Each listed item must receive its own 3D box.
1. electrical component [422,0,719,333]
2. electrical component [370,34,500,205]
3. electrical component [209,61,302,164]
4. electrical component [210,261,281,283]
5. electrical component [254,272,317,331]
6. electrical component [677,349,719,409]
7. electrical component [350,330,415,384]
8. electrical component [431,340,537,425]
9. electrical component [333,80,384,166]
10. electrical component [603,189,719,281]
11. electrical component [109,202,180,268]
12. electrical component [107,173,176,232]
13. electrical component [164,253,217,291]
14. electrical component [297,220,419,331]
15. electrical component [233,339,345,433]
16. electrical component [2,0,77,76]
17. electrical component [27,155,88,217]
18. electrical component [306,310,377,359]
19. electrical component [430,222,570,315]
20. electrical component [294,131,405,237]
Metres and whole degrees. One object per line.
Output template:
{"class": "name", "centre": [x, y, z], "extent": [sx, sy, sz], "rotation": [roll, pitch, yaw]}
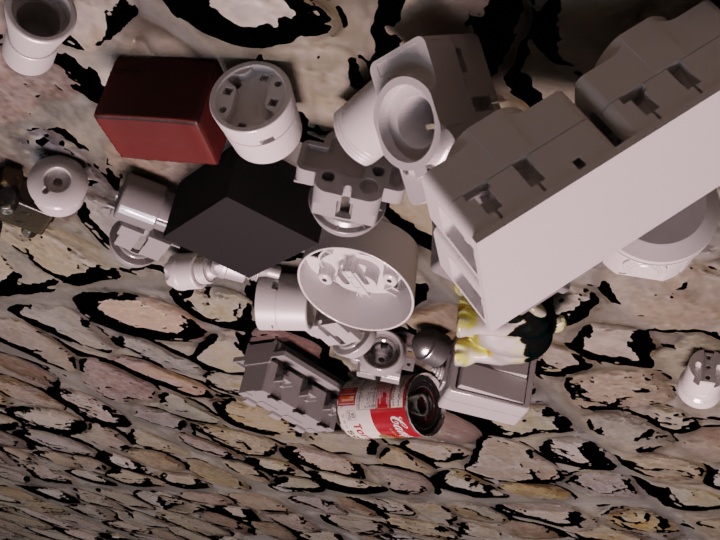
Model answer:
{"class": "electrical component", "centre": [0.129, -0.058, 0.598], "extent": [0.186, 0.060, 0.105], "rotation": [-32, 151, -7]}
{"class": "electrical component", "centre": [0.047, -0.089, 0.636], "extent": [0.056, 0.089, 0.050], "rotation": [-14, 176, -41]}
{"class": "electrical component", "centre": [-0.068, -0.103, 0.720], "extent": [0.055, 0.055, 0.047], "rotation": [7, 157, 13]}
{"class": "electrical component", "centre": [-0.101, -0.005, 0.955], "extent": [0.061, 0.035, 0.035], "rotation": [15, 154, -11]}
{"class": "electrical component", "centre": [-0.067, 0.029, 0.987], "extent": [0.047, 0.055, 0.055], "rotation": [4, 153, 10]}
{"class": "electrical component", "centre": [0.309, 0.097, 0.966], "extent": [0.040, 0.040, 0.046], "rotation": [8, 148, 10]}
{"class": "electrical component", "centre": [0.022, 0.086, 1.070], "extent": [0.066, 0.048, 0.055], "rotation": [11, 162, 4]}
{"class": "electrical component", "centre": [0.118, 0.104, 1.040], "extent": [0.096, 0.061, 0.061], "rotation": [14, 154, -1]}
{"class": "electrical component", "centre": [0.011, -0.099, 0.703], "extent": [0.043, 0.043, 0.081], "rotation": [24, 153, -21]}
{"class": "electrical component", "centre": [0.192, -0.035, 0.709], "extent": [0.080, 0.080, 0.051], "rotation": [9, 159, 8]}
{"class": "electrical component", "centre": [-0.188, -0.032, 0.930], "extent": [0.066, 0.048, 0.055], "rotation": [23, 145, -18]}
{"class": "electrical component", "centre": [-0.167, -0.051, 0.886], "extent": [0.078, 0.040, 0.040], "rotation": [21, 153, -15]}
{"class": "electrical component", "centre": [-0.147, 0.001, 0.988], "extent": [0.061, 0.035, 0.035], "rotation": [-4, 150, 25]}
{"class": "electrical component", "centre": [0.000, 0.000, 0.883], "extent": [0.099, 0.064, 0.099], "rotation": [11, 154, 5]}
{"class": "electrical component", "centre": [-0.074, 0.132, 1.184], "extent": [0.079, 0.063, 0.121], "rotation": [-11, 146, 40]}
{"class": "electrical component", "centre": [-0.212, -0.154, 0.701], "extent": [0.044, 0.044, 0.065], "rotation": [22, 157, -18]}
{"class": "electrical component", "centre": [-0.251, -0.064, 0.896], "extent": [0.048, 0.048, 0.062], "rotation": [17, 161, -7]}
{"class": "electrical component", "centre": [-0.016, 0.052, 1.020], "extent": [0.066, 0.048, 0.055], "rotation": [-11, 138, 40]}
{"class": "electrical component", "centre": [0.097, -0.026, 0.750], "extent": [0.100, 0.099, 0.048], "rotation": [26, 139, -24]}
{"class": "electrical component", "centre": [-0.007, -0.060, 0.776], "extent": [0.078, 0.058, 0.057], "rotation": [13, 151, 0]}
